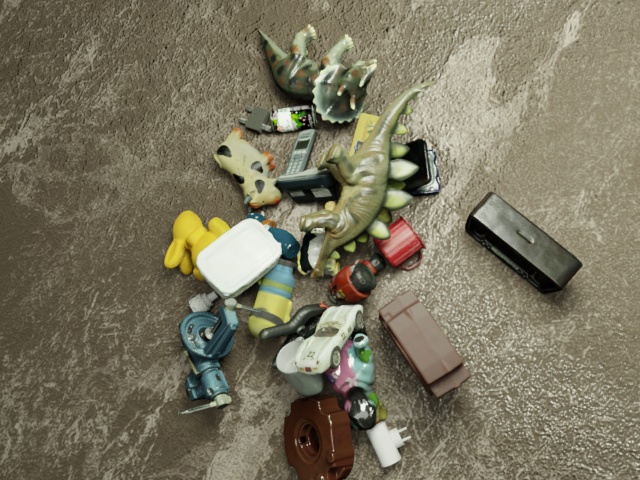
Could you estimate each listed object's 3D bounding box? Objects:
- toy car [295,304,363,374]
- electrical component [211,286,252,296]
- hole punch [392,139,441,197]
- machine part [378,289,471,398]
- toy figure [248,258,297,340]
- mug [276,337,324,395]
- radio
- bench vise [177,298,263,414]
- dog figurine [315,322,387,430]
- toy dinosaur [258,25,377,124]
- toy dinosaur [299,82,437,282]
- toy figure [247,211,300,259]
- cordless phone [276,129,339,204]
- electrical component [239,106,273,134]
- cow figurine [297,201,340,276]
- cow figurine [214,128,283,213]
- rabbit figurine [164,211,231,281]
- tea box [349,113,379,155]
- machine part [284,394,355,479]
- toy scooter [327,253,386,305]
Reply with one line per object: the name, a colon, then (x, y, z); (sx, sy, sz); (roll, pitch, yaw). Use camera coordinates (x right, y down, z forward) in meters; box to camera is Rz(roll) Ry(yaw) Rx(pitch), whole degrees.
toy car: (0.021, 0.181, 1.021); (0.074, 0.202, 0.056); (-8, 115, 32)
electrical component: (-0.189, 0.099, 1.179); (0.078, 0.102, 0.045); (-42, 72, -12)
hole punch: (0.208, -0.154, 1.210); (0.116, 0.092, 0.142); (-12, 77, 34)
machine part: (0.199, 0.205, 1.058); (0.087, 0.201, 0.201); (-32, 76, 1)
toy figure: (-0.105, 0.126, 1.169); (0.082, 0.089, 0.180); (11, 81, 37)
mug: (-0.035, 0.261, 1.104); (0.081, 0.107, 0.110); (-19, 34, 7)
radio: (0.412, 0.010, 1.114); (0.230, 0.131, 0.073); (43, 86, 13)
bench vise: (-0.221, 0.221, 1.112); (0.240, 0.129, 0.224); (-55, 40, 32)
dog figurine: (0.069, 0.281, 1.113); (0.108, 0.192, 0.219); (-17, 110, 0)
toy dinosaur: (-0.028, -0.383, 1.243); (0.405, 0.131, 0.192); (20, 66, 31)
toy dinosaur: (0.091, -0.122, 1.100); (0.198, 0.105, 0.471); (19, 100, -15)
toy figure: (-0.112, -0.011, 1.211); (0.155, 0.064, 0.057); (35, 113, 33)
cordless phone: (-0.009, -0.181, 1.228); (0.147, 0.088, 0.184); (-4, 58, 30)
electrical component: (-0.149, -0.292, 1.300); (0.094, 0.021, 0.063); (22, 79, 25)
cow figurine: (-0.002, -0.004, 1.202); (0.098, 0.068, 0.167); (-1, 76, 13)
cow figurine: (-0.165, -0.153, 1.245); (0.195, 0.085, 0.127); (41, 79, 11)
rabbit figurine: (-0.275, 0.009, 1.221); (0.173, 0.121, 0.162); (41, 94, 27)
tea box: (0.104, -0.186, 1.213); (0.068, 0.098, 0.169); (13, 77, 8)
machine part: (-0.007, 0.394, 1.065); (0.056, 0.179, 0.179); (6, 81, -38)
toy scooter: (0.063, 0.092, 1.130); (0.135, 0.184, 0.075); (-34, 90, 23)
